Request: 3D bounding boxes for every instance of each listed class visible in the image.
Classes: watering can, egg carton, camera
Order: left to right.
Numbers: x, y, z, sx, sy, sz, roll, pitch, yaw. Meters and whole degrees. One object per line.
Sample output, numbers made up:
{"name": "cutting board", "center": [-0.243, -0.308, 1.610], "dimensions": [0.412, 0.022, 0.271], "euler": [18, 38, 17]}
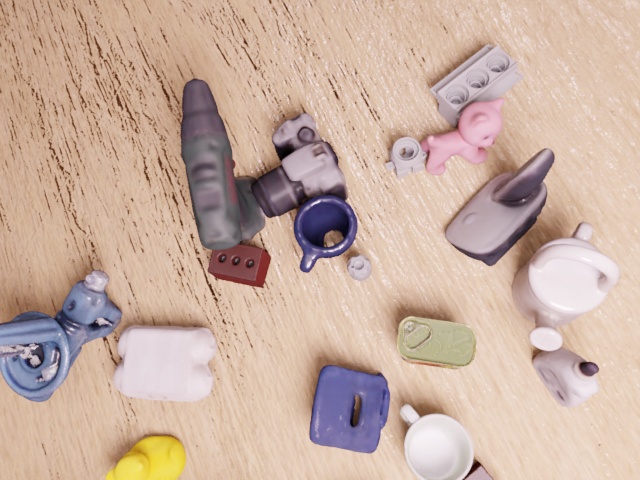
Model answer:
{"name": "egg carton", "center": [-0.224, 0.179, 0.833], "dimensions": [0.150, 0.069, 0.107], "euler": [0, 73, 8]}
{"name": "camera", "center": [-0.043, -0.107, 0.878], "dimensions": [0.137, 0.101, 0.143], "euler": [-29, 72, -1]}
{"name": "watering can", "center": [0.314, 0.056, 0.730], "dimensions": [0.100, 0.194, 0.173], "euler": [1, 73, 9]}

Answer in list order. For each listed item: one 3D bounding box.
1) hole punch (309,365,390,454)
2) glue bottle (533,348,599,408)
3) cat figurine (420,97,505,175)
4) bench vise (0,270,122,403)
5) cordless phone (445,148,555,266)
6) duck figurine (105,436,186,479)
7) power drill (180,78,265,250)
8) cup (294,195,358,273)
{"name": "hole punch", "center": [0.042, 0.226, 0.771], "dimensions": [0.101, 0.091, 0.109], "euler": [7, 74, 10]}
{"name": "glue bottle", "center": [0.312, 0.166, 0.708], "dimensions": [0.037, 0.173, 0.078], "euler": [-28, 71, -1]}
{"name": "cat figurine", "center": [0.215, -0.159, 0.850], "dimensions": [0.127, 0.118, 0.067], "euler": [-18, 71, 2]}
{"name": "bench vise", "center": [-0.391, 0.122, 0.794], "dimensions": [0.121, 0.220, 0.207], "euler": [16, 76, 13]}
{"name": "cordless phone", "center": [0.247, -0.049, 0.776], "dimensions": [0.094, 0.185, 0.148], "euler": [39, 82, 17]}
{"name": "duck figurine", "center": [-0.242, 0.312, 0.786], "dimensions": [0.104, 0.086, 0.077], "euler": [-24, 71, 0]}
{"name": "power drill", "center": [-0.142, -0.086, 0.829], "dimensions": [0.075, 0.208, 0.229], "euler": [-12, 72, 5]}
{"name": "cup", "center": [0.008, 0.003, 0.841], "dimensions": [0.091, 0.095, 0.118], "euler": [23, 78, 14]}
